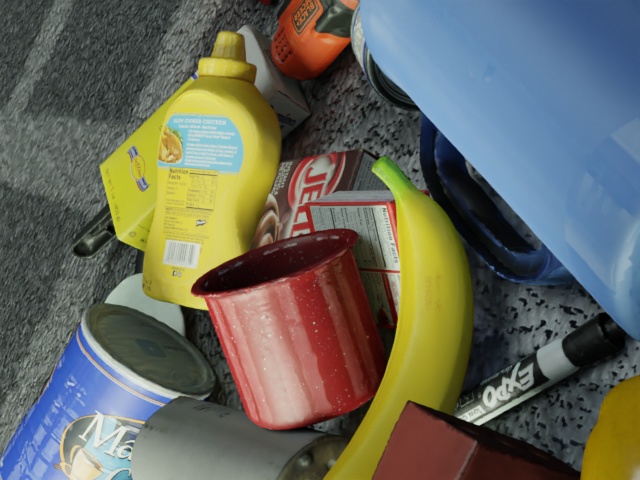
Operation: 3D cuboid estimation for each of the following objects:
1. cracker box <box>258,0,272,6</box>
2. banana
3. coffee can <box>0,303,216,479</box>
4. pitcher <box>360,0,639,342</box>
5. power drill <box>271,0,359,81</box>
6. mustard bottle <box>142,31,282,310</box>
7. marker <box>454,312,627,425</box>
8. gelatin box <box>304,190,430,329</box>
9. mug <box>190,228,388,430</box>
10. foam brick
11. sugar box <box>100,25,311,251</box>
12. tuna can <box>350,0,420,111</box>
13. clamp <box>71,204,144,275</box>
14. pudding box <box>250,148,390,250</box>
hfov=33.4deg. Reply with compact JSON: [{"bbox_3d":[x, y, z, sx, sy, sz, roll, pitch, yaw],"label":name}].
[{"bbox_3d":[-0.041,-0.329,0.941,0.214,0.072,0.164,-58,32,10],"label":"cracker box"},{"bbox_3d":[0.038,0.060,0.512,0.037,0.069,0.197,127,157,-67],"label":"banana"},{"bbox_3d":[-0.152,0.130,0.749,0.140,0.102,0.103,-57,32,13],"label":"coffee can"},{"bbox_3d":[0.115,-0.056,0.471,0.145,0.149,0.243,-33,40,5],"label":"pitcher"},{"bbox_3d":[-0.001,-0.231,0.747,0.185,0.057,0.188,-41,61,51],"label":"power drill"},{"bbox_3d":[-0.073,-0.049,0.745,0.096,0.058,0.191,7,92,39],"label":"mustard bottle"},{"bbox_3d":[0.094,0.067,0.504,0.121,0.020,0.020,-38,40,37],"label":"marker"},{"bbox_3d":[0.033,0.010,0.593,0.089,0.030,0.073,1,108,57],"label":"gelatin box"},{"bbox_3d":[-0.016,0.047,0.579,0.117,0.093,0.081,15,125,69],"label":"mug"},{"bbox_3d":[0.068,0.109,0.457,0.053,0.078,0.051,25,91,59],"label":"foam brick"},{"bbox_3d":[-0.094,-0.077,0.831,0.176,0.048,0.093,-43,45,20],"label":"sugar box"},{"bbox_3d":[0.063,-0.118,0.619,0.086,0.086,0.034,-49,36,25],"label":"tuna can"},{"bbox_3d":[-0.146,-0.049,0.926,0.165,0.036,0.210,19,85,52],"label":"clamp"},{"bbox_3d":[-0.005,0.001,0.680,0.090,0.039,0.113,-4,65,55],"label":"pudding box"}]
